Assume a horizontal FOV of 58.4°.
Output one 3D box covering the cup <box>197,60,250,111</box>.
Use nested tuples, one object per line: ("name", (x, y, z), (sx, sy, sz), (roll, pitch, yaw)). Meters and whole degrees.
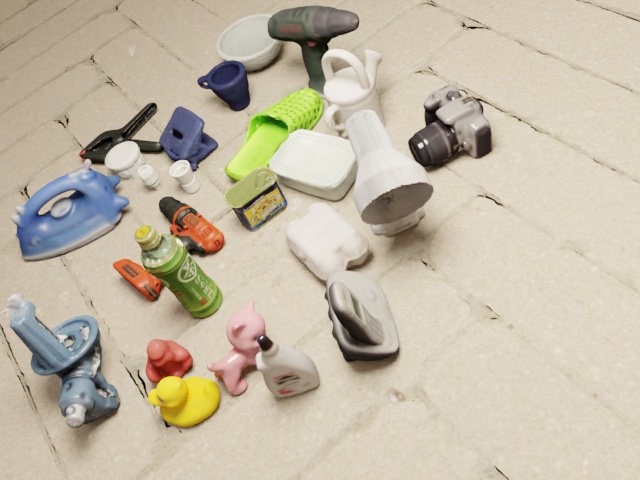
("cup", (-0.208, -0.337, 1.286), (0.117, 0.095, 0.091), (-5, 55, 15))

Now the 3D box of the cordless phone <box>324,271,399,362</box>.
("cordless phone", (0.048, 0.089, 0.845), (0.094, 0.185, 0.147), (-20, 52, 4))

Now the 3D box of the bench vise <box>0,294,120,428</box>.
("bench vise", (-0.401, 0.182, 0.907), (0.121, 0.220, 0.206), (-41, 54, -12))

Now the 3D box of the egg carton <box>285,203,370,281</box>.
("egg carton", (0.009, 0.004, 0.991), (0.107, 0.069, 0.150), (-40, 54, -11))

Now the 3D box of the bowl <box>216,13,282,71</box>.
("bowl", (-0.158, -0.459, 1.368), (0.167, 0.075, 0.167), (-9, 54, 13))

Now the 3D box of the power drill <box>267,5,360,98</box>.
("power drill", (0.003, -0.392, 1.183), (0.228, 0.209, 0.076), (22, 65, 30))

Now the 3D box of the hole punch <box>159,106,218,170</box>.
("hole punch", (-0.291, -0.219, 1.233), (0.108, 0.091, 0.101), (34, 72, 34))

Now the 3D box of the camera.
("camera", (0.223, -0.207, 1.048), (0.137, 0.101, 0.143), (-30, 52, -3))

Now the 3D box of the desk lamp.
("desk lamp", (0.104, -0.096, 0.938), (0.118, 0.214, 0.203), (-22, 52, 3))

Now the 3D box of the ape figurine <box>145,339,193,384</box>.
("ape figurine", (-0.253, 0.192, 0.932), (0.077, 0.092, 0.076), (-15, 53, 8))

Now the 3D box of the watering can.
("watering can", (0.061, -0.293, 1.103), (0.100, 0.194, 0.173), (3, 57, 20))

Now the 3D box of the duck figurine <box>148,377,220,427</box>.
("duck figurine", (-0.214, 0.240, 0.888), (0.104, 0.086, 0.077), (-15, 53, 8))

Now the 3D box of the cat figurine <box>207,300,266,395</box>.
("cat figurine", (-0.125, 0.163, 0.893), (0.067, 0.118, 0.128), (32, 71, 33))

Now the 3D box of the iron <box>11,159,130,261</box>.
("iron", (-0.532, -0.061, 1.170), (0.258, 0.142, 0.118), (-32, 52, -5))

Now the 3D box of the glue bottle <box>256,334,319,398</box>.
("glue bottle", (-0.058, 0.177, 0.826), (0.078, 0.173, 0.037), (-21, 52, 3))
